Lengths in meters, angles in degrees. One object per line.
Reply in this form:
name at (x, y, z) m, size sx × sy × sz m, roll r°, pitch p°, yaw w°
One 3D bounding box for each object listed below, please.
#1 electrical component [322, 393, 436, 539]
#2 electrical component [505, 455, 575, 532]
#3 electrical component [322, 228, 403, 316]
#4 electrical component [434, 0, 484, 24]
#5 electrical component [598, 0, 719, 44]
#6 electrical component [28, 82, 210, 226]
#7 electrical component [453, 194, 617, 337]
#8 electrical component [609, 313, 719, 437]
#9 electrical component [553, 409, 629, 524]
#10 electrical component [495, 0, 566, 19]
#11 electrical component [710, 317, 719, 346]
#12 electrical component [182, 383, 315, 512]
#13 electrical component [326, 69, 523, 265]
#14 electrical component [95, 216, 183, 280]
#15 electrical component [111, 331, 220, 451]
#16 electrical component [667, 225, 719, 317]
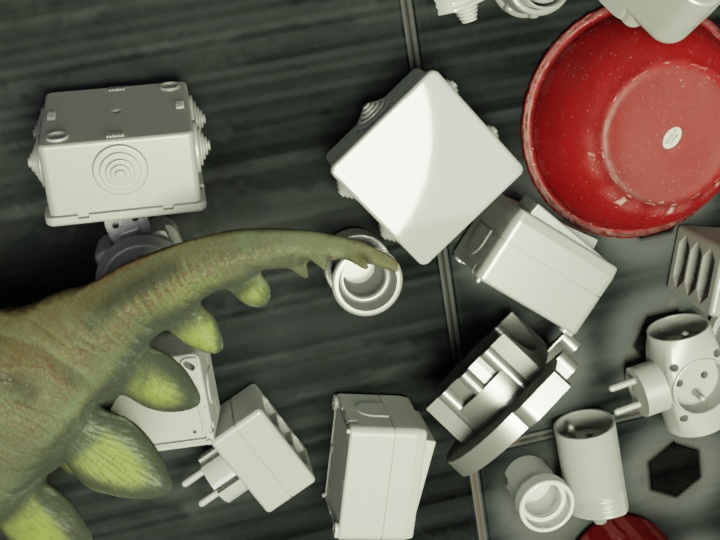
electrical component at (0.011, 0.138, 0.728) m, size 0.061 × 0.061 × 0.096 m, roll 3°, pitch 106°, yaw -11°
electrical component at (0.126, 0.157, 0.763) m, size 0.040 × 0.046 × 0.040 m, roll -3°, pitch 107°, yaw -10°
electrical component at (0.000, 0.000, 0.688) m, size 0.045 × 0.055 × 0.045 m, roll -3°, pitch 107°, yaw -10°
electrical component at (0.055, -0.189, 0.648) m, size 0.043 × 0.043 × 0.081 m, roll -20°, pitch 109°, yaw -4°
electrical component at (0.177, -0.188, 0.649) m, size 0.054 × 0.059 × 0.095 m, roll -42°, pitch 85°, yaw -17°
electrical component at (-0.137, -0.070, 0.619) m, size 0.100 × 0.099 × 0.048 m, roll -7°, pitch 121°, yaw -9°
electrical component at (0.121, -0.005, 0.705) m, size 0.096 × 0.061 × 0.061 m, roll 29°, pitch 99°, yaw -17°
electrical component at (0.214, 0.080, 0.758) m, size 0.079 × 0.044 × 0.077 m, roll -18°, pitch 109°, yaw -5°
electrical component at (0.166, 0.145, 0.769) m, size 0.043 × 0.043 × 0.081 m, roll -15°, pitch 109°, yaw -6°
electrical component at (0.109, -0.175, 0.652) m, size 0.048 × 0.062 × 0.048 m, roll -3°, pitch 107°, yaw -10°
electrical component at (0.291, 0.053, 0.760) m, size 0.080 × 0.051 × 0.080 m, roll -3°, pitch 107°, yaw -9°
electrical component at (-0.081, 0.128, 0.716) m, size 0.077 × 0.047 × 0.065 m, roll -35°, pitch 109°, yaw 1°
electrical component at (0.038, -0.067, 0.678) m, size 0.100 × 0.048 × 0.100 m, roll -44°, pitch 109°, yaw 4°
electrical component at (-0.133, 0.001, 0.663) m, size 0.058 × 0.057 × 0.078 m, roll -20°, pitch 109°, yaw -4°
electrical component at (-0.141, 0.077, 0.685) m, size 0.096 × 0.061 × 0.061 m, roll -8°, pitch 108°, yaw 0°
electrical component at (0.262, 0.001, 0.732) m, size 0.077 × 0.065 × 0.047 m, roll 3°, pitch 105°, yaw -11°
